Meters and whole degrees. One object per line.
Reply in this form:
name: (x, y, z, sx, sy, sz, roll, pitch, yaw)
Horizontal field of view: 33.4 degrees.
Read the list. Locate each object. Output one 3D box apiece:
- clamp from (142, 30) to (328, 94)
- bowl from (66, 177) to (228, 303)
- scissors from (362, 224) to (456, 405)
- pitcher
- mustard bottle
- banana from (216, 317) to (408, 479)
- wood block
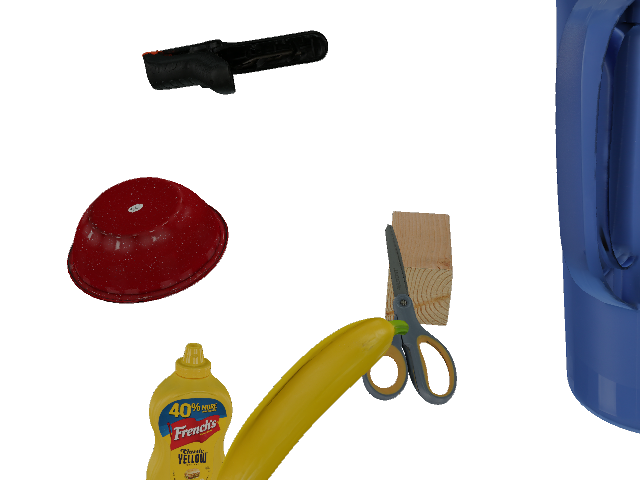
clamp: (-0.079, -0.148, 0.881, 0.120, 0.039, 0.172, -18, 21, -35)
bowl: (-0.173, -0.013, 1.035, 0.162, 0.055, 0.162, -6, 40, 5)
scissors: (0.064, 0.074, 1.028, 0.096, 0.202, 0.016, -16, -33, -15)
pitcher: (0.174, -0.025, 0.527, 0.149, 0.243, 0.145, -4, 21, -1)
mustard bottle: (-0.151, 0.212, 1.244, 0.096, 0.192, 0.058, 0, 15, -16)
banana: (-0.011, 0.118, 0.748, 0.037, 0.197, 0.069, 40, -10, 39)
wood block: (0.147, 0.037, 1.590, 0.091, 0.090, 0.206, 4, 24, 3)
